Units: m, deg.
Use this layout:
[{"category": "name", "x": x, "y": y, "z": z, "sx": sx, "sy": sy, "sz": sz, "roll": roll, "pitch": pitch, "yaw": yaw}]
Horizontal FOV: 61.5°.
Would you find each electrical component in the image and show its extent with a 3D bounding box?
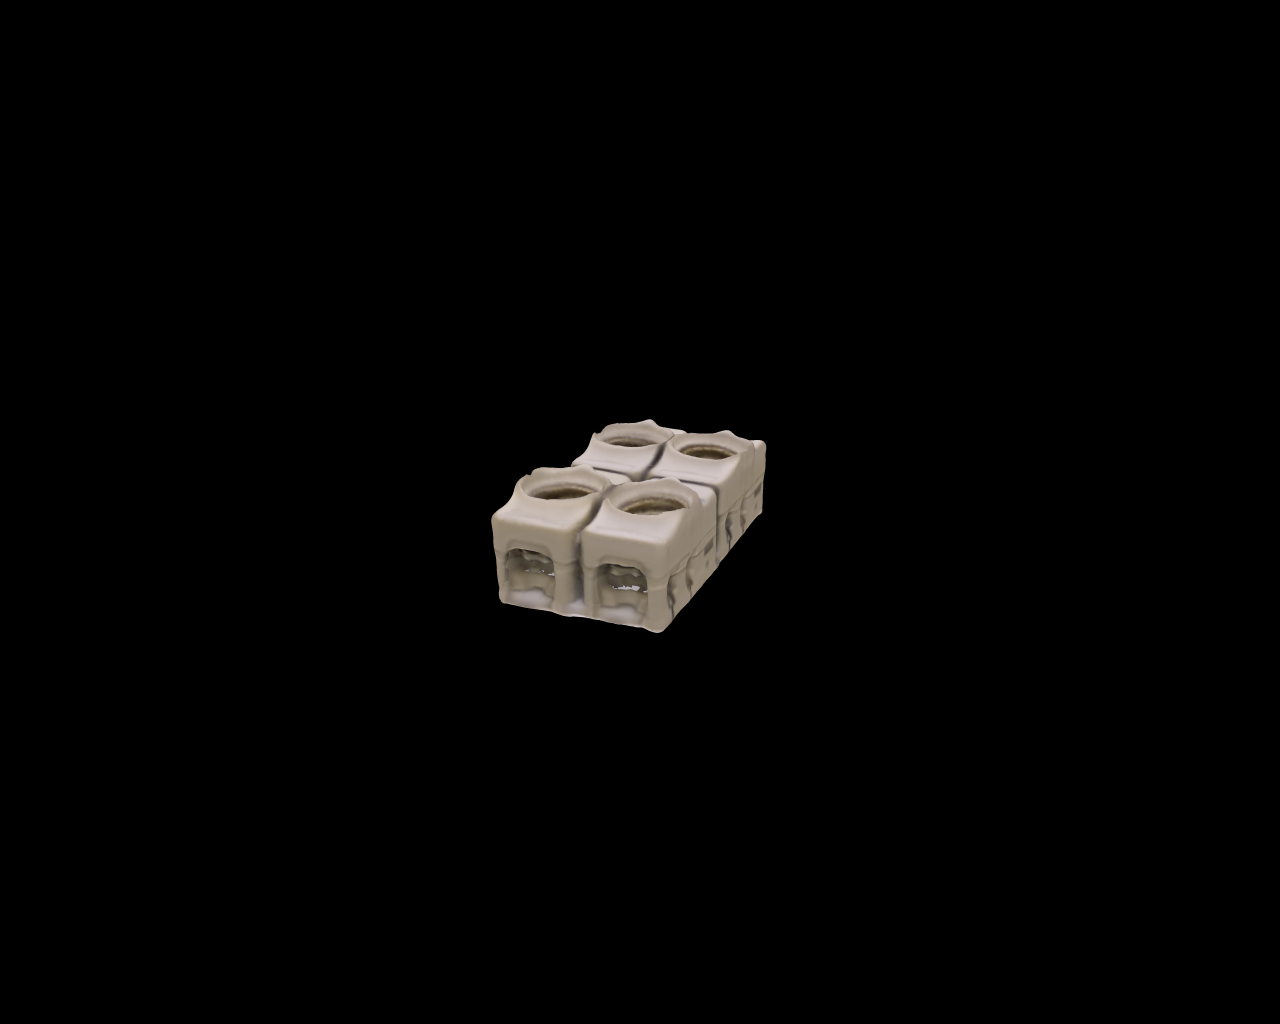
[{"category": "electrical component", "x": 0.001, "y": -0.003, "z": 0.650, "sx": 0.105, "sy": 0.060, "sz": 0.186, "roll": 10, "pitch": 24, "yaw": 22}]
